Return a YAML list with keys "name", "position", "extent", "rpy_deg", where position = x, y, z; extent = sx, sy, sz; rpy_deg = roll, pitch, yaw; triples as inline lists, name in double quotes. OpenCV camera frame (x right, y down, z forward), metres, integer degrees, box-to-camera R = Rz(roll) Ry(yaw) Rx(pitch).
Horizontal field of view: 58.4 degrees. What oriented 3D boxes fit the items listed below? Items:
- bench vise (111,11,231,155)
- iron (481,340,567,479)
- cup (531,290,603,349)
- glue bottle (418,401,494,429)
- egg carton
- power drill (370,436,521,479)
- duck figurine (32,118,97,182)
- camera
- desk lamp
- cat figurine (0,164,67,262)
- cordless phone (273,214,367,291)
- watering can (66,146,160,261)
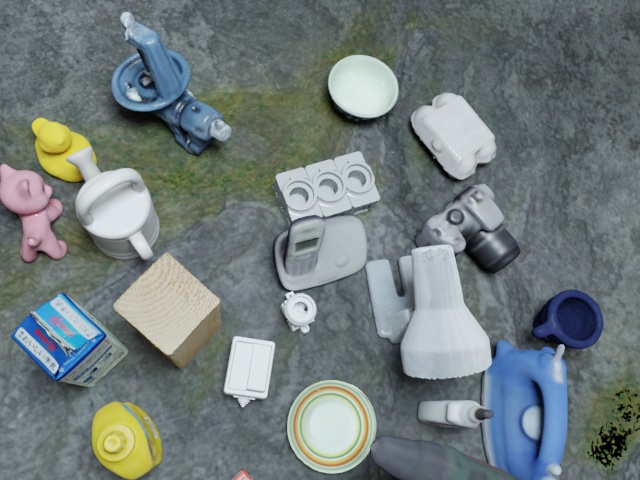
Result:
- name: "bench vise"
  position: [-0.218, -0.237, 0.852]
  extent: [0.207, 0.219, 0.121]
  rpy_deg: [19, 71, -4]
- name: "iron"
  position: [0.317, 0.275, 0.837]
  extent: [0.119, 0.141, 0.258]
  rpy_deg: [9, 72, -7]
- name: "cup"
  position: [0.374, 0.137, 0.914]
  extent: [0.118, 0.095, 0.091]
  rpy_deg: [-17, 77, -15]
- name: "glue bottle"
  position: [0.200, 0.246, 0.807]
  extent: [0.078, 0.173, 0.037]
  rpy_deg: [8, 72, -8]
- name: "egg carton"
  position: [0.231, -0.181, 0.998]
  extent: [0.107, 0.069, 0.150]
  rpy_deg: [-35, 82, -18]
- name: "power drill"
  position: [0.150, 0.310, 0.760]
  extent: [0.229, 0.208, 0.076]
  rpy_deg: [20, 71, -4]
- name: "duck figurine"
  position: [-0.389, -0.141, 0.862]
  extent: [0.104, 0.086, 0.078]
  rpy_deg: [42, 71, 4]
- name: "camera"
  position: [0.253, -0.007, 0.933]
  extent: [0.143, 0.100, 0.137]
  rpy_deg: [-37, 83, -18]
- name: "desk lamp"
  position: [0.148, 0.100, 0.821]
  extent: [0.118, 0.213, 0.203]
  rpy_deg: [-8, 75, -12]
- name: "cat figurine"
  position: [-0.411, -0.042, 0.812]
  extent: [0.067, 0.117, 0.128]
  rpy_deg: [-11, 76, -13]
- name: "cordless phone"
  position: [0.008, 0.003, 0.839]
  extent: [0.148, 0.185, 0.094]
  rpy_deg: [-18, 77, -15]
- name: "watering can"
  position: [-0.290, -0.050, 0.796]
  extent: [0.173, 0.194, 0.101]
  rpy_deg: [32, 70, 1]
